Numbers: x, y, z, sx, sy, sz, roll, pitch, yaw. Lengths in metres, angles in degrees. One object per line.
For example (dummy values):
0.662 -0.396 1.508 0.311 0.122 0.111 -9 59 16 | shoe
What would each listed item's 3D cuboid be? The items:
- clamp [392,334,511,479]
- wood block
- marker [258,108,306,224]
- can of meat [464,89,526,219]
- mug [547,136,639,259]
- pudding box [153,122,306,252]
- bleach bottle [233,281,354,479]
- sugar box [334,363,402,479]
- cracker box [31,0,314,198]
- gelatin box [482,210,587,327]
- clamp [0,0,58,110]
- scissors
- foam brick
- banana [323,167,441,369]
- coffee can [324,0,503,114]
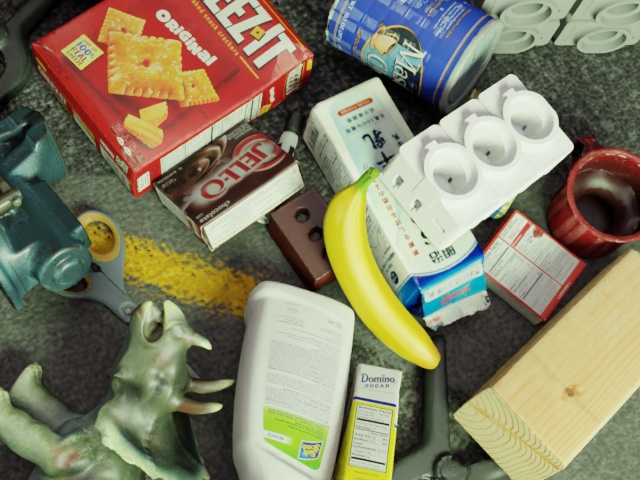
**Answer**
0.108 0.197 0.952 0.164 0.036 0.209 43 70 9 | clamp
0.229 0.112 0.945 0.205 0.090 0.091 -38 79 -27 | wood block
-0.038 -0.073 1.030 0.020 0.020 0.121 18 72 -1 | marker
0.160 -0.082 1.036 0.084 0.057 0.102 29 71 2 | can of meat
0.264 -0.042 1.021 0.093 0.081 0.117 -14 75 -11 | mug
-0.083 -0.052 0.987 0.113 0.039 0.090 -38 46 -14 | pudding box
-0.033 0.151 0.880 0.102 0.068 0.250 17 44 -5 | bleach bottle
0.034 0.196 0.875 0.048 0.093 0.176 10 39 -1 | sugar box
-0.139 -0.169 1.021 0.213 0.072 0.164 -36 80 -16 | cracker box
0.197 0.026 1.020 0.089 0.030 0.073 38 73 5 | gelatin box
-0.324 -0.198 1.027 0.120 0.039 0.171 12 67 -2 | clamp
-0.171 0.046 0.979 0.202 0.016 0.096 30 72 3 | scissors
-0.007 0.001 0.993 0.053 0.051 0.078 -33 79 -14 | foam brick
0.047 0.032 0.940 0.037 0.070 0.198 -42 119 -42 | banana
0.090 -0.201 1.032 0.140 0.103 0.102 34 72 12 | coffee can
